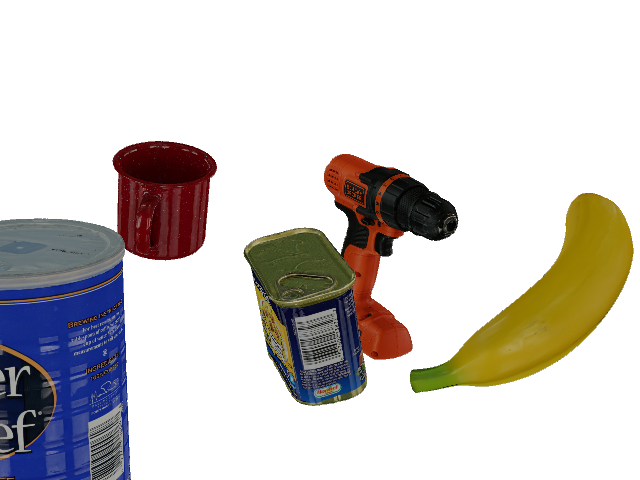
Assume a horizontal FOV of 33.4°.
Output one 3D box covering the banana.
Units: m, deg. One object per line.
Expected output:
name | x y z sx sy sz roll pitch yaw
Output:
banana | 0.125 0.021 0.562 0.070 0.037 0.197 12 35 37

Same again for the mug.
mug | -0.145 -0.029 0.966 0.093 0.081 0.117 8 29 1

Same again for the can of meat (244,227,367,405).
can of meat | -0.009 0.051 0.715 0.057 0.084 0.102 -15 26 -12

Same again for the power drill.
power drill | 0.064 0.020 1.068 0.057 0.188 0.185 -7 23 -32

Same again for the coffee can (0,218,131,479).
coffee can | -0.150 0.069 0.549 0.103 0.140 0.103 1 16 0
